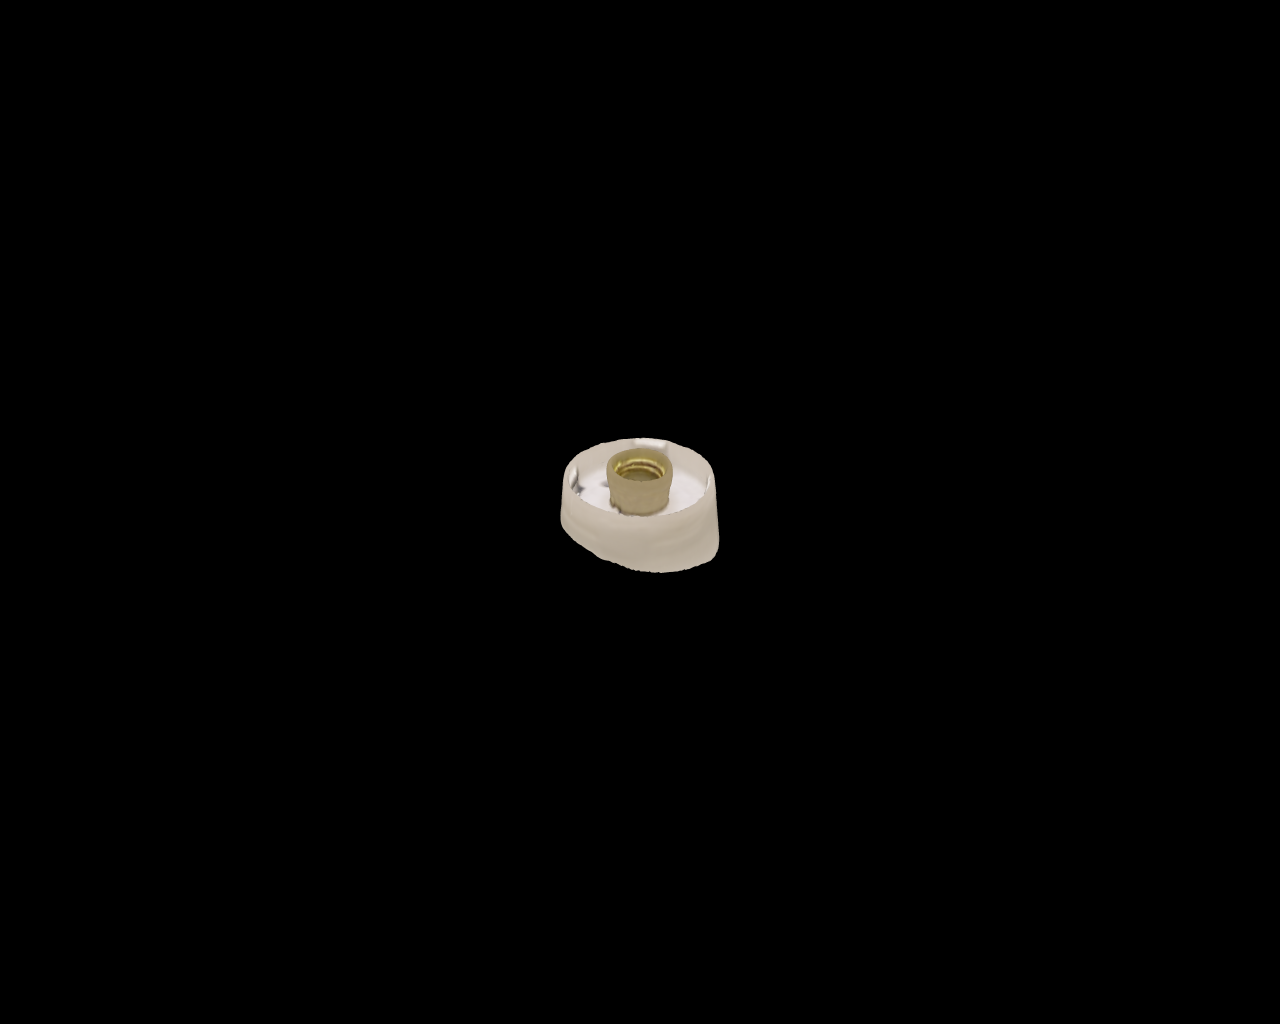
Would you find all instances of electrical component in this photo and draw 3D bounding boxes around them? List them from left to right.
[{"bbox_3d":[0.001,-0.003,0.650,0.099,0.064,0.099,0,34,0],"label":"electrical component"}]
